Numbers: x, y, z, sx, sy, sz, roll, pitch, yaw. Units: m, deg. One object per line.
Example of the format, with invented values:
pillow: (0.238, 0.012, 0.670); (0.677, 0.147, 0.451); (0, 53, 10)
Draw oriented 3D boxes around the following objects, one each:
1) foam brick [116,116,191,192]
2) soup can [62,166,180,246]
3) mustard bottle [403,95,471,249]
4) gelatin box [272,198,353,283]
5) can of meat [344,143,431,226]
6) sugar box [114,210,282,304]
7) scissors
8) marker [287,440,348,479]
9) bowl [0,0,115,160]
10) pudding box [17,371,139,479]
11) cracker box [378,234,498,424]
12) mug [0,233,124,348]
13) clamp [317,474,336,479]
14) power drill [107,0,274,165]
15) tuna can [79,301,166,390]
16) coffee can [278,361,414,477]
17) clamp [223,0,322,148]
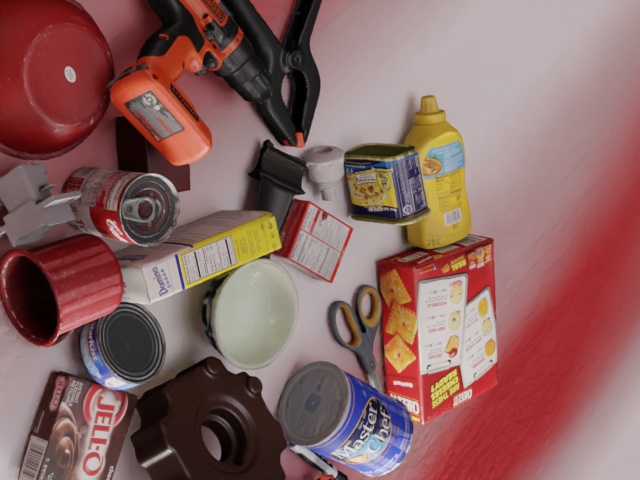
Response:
foam brick: (-0.166, -0.086, 1.063); (0.051, 0.053, 0.078); (-14, 108, -43)
soup can: (-0.190, -0.034, 1.012); (0.068, 0.102, 0.068); (-10, 104, -44)
mustard bottle: (0.148, -0.091, 1.376); (0.096, 0.058, 0.191); (-19, 111, -36)
gelatin box: (-0.008, 0.001, 1.255); (0.089, 0.030, 0.073); (30, 77, -44)
can of meat: (0.078, -0.069, 1.279); (0.057, 0.102, 0.084); (-26, 113, -38)
sugar box: (-0.134, 0.015, 1.084); (0.175, 0.094, 0.048); (-27, 110, -39)
scissors: (0.070, 0.139, 1.369); (0.096, 0.016, 0.201); (-52, 129, -26)
marker: (-0.001, 0.275, 1.318); (0.121, 0.020, 0.020); (47, 64, -39)
bowl: (-0.244, -0.151, 0.972); (0.161, 0.055, 0.162); (-10, 105, -44)
pudding box: (-0.237, 0.194, 1.050); (0.089, 0.039, 0.113); (27, 78, -45)
cracker box: (0.158, 0.112, 1.415); (0.163, 0.072, 0.214); (-18, 111, -41)
mug: (-0.240, 0.052, 0.995); (0.081, 0.093, 0.117); (-23, 139, -46)
clamp: (-0.006, 0.373, 1.294); (0.039, 0.120, 0.171); (52, 32, -74)
power drill: (-0.122, -0.161, 1.043); (0.184, 0.057, 0.187); (46, 36, -30)
tuna can: (-0.196, 0.105, 1.057); (0.086, 0.034, 0.086); (27, 52, -40)
coffee can: (0.033, 0.217, 1.282); (0.140, 0.103, 0.103); (34, 73, -44)
clamp: (-0.033, -0.209, 1.187); (0.164, 0.036, 0.210); (-31, 120, -38)
